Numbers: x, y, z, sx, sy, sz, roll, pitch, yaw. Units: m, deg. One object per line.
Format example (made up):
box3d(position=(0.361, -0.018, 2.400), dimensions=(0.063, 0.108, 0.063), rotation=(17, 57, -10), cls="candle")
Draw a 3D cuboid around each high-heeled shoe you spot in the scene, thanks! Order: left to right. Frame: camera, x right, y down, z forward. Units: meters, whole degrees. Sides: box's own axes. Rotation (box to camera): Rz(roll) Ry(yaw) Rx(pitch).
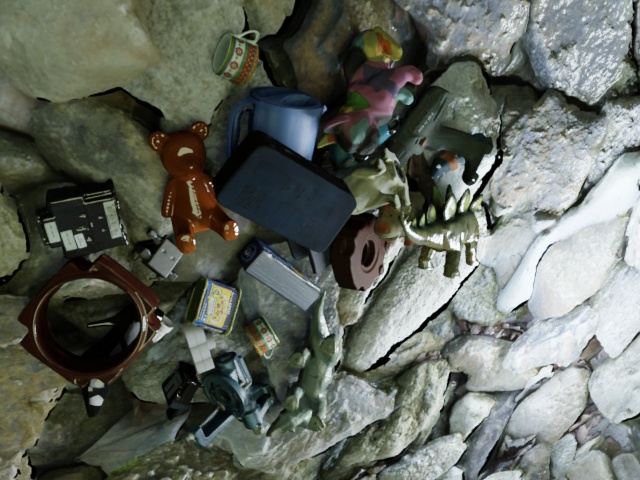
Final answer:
box3d(position=(-0.393, 0.237, 1.068), dimensions=(0.145, 0.086, 0.248), rotation=(-2, 117, -33), cls="high-heeled shoe")

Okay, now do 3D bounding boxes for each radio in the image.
box3d(position=(-0.056, -0.081, 0.928), dimensions=(0.229, 0.073, 0.131), rotation=(27, 112, -31), cls="radio")

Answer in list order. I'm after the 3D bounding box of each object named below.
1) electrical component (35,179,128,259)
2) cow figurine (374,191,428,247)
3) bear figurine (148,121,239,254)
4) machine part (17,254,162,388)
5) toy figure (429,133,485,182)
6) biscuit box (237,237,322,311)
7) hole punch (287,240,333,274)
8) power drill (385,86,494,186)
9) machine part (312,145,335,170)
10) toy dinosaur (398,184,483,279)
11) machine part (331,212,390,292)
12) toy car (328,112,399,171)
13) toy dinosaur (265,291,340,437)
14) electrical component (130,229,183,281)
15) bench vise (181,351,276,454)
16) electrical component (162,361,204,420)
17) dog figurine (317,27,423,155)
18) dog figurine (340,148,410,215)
box3d(position=(-0.409, -0.034, 0.918), dimensions=(0.134, 0.058, 0.114), rotation=(-13, 120, -22), cls="electrical component")
box3d(position=(0.178, -0.054, 1.174), dimensions=(0.195, 0.086, 0.127), rotation=(-37, 129, -50), cls="cow figurine")
box3d(position=(-0.222, -0.096, 0.943), dimensions=(0.120, 0.132, 0.195), rotation=(-16, 129, -23), cls="bear figurine")
box3d(position=(-0.404, 0.142, 0.955), dimensions=(0.201, 0.087, 0.201), rotation=(43, 86, -16), cls="machine part")
box3d(position=(0.311, -0.189, 1.228), dimensions=(0.154, 0.058, 0.064), rotation=(-30, 119, -5), cls="toy figure")
box3d(position=(-0.085, 0.075, 1.157), dimensions=(0.063, 0.059, 0.202), rotation=(-47, 129, 4), cls="biscuit box")
box3d(position=(-0.002, -0.003, 1.143), dimensions=(0.116, 0.092, 0.142), rotation=(-29, 124, -17), cls="hole punch")
box3d(position=(0.248, -0.192, 1.149), dimensions=(0.207, 0.086, 0.232), rotation=(26, 97, -4), cls="power drill")
box3d(position=(-0.010, -0.132, 1.078), dimensions=(0.039, 0.084, 0.138), rotation=(-34, 144, -36), cls="machine part")
box3d(position=(0.279, -0.022, 1.196), dimensions=(0.471, 0.105, 0.198), rotation=(-14, 111, -57), cls="toy dinosaur")
box3d(position=(0.091, 0.026, 1.183), dimensions=(0.179, 0.056, 0.179), rotation=(-23, 118, -51), cls="machine part")
box3d(position=(0.072, -0.214, 1.055), dimensions=(0.161, 0.109, 0.103), rotation=(-43, 104, -11), cls="toy car")
box3d(position=(-0.014, 0.308, 1.290), dimensions=(0.131, 0.192, 0.404), rotation=(17, 95, 2), cls="toy dinosaur")
box3d(position=(-0.311, 0.036, 1.023), dimensions=(0.102, 0.045, 0.078), rotation=(43, 63, -41), cls="electrical component")
box3d(position=(-0.210, 0.381, 1.199), dimensions=(0.240, 0.129, 0.223), rotation=(-40, 129, -47), cls="bench vise")
box3d(position=(-0.312, 0.334, 1.174), dimensions=(0.047, 0.075, 0.119), rotation=(33, 101, -38), cls="electrical component")
box3d(position=(0.067, -0.257, 0.967), dimensions=(0.219, 0.108, 0.191), rotation=(-38, 85, -17), cls="dog figurine")
box3d(position=(0.069, -0.094, 1.076), dimensions=(0.172, 0.191, 0.121), rotation=(-20, 90, -62), cls="dog figurine")
